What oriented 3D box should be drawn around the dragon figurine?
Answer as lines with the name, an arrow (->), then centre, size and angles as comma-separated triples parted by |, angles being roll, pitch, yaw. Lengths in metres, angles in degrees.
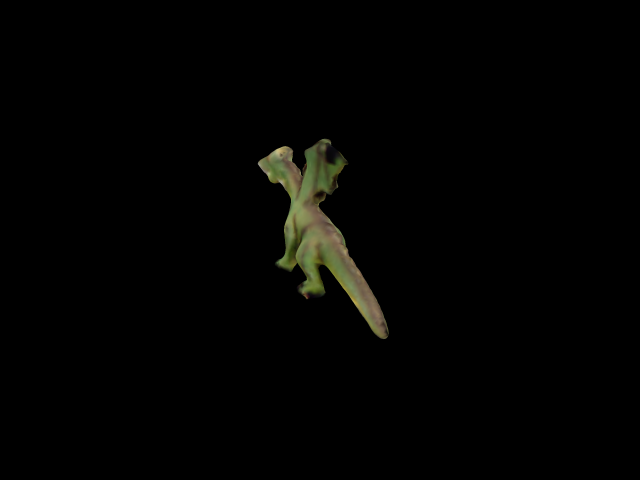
dragon figurine -> 0.003, -0.043, 0.850 | 0.123, 0.238, 0.416 | -16, 32, -27
